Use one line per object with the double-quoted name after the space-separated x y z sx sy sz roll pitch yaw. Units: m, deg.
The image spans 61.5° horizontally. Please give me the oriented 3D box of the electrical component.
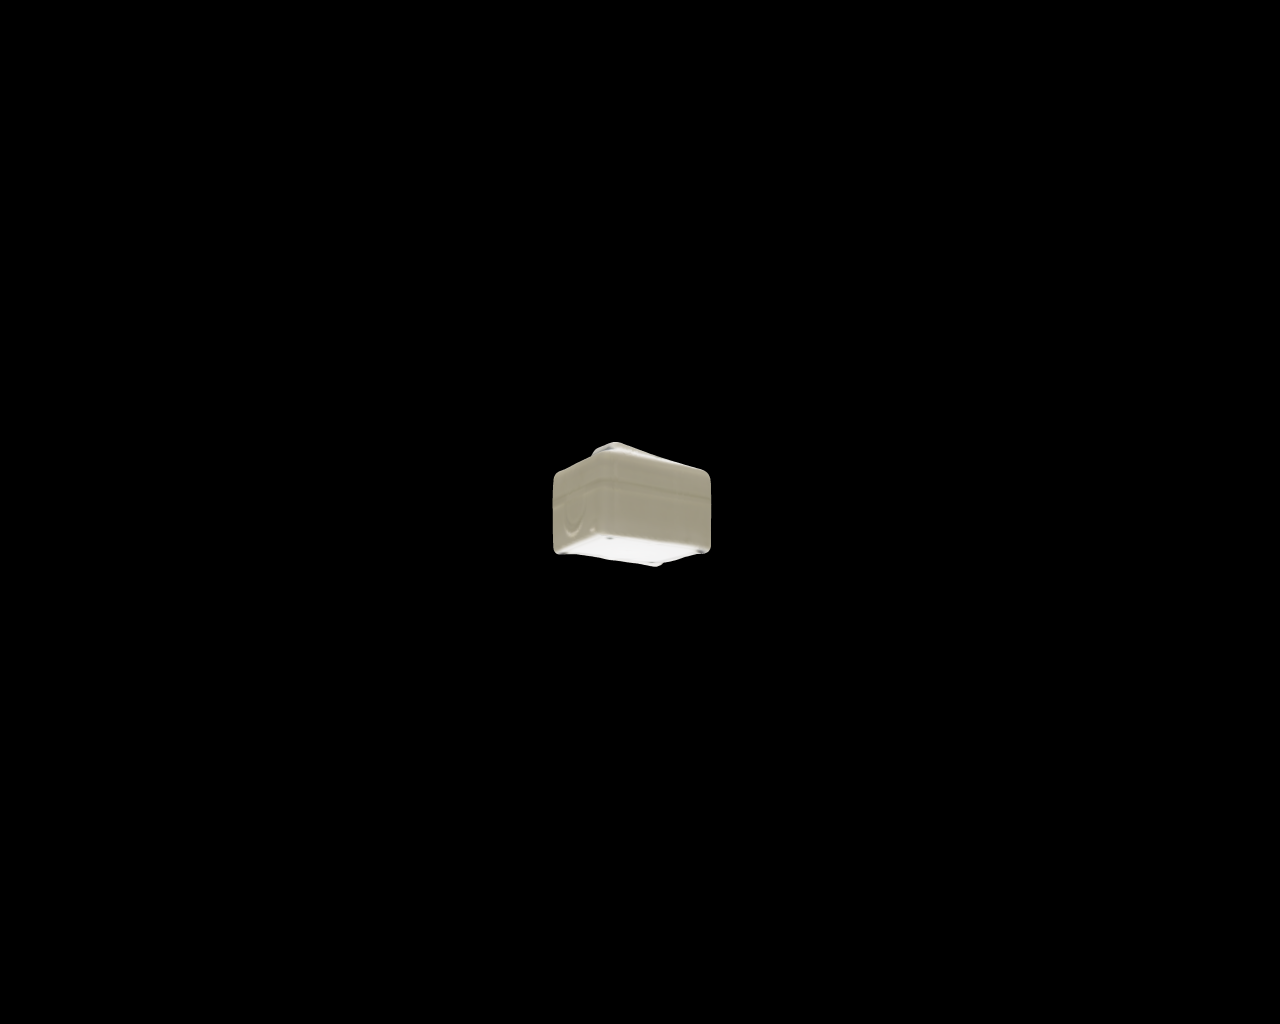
0.001 -0.003 0.650 0.096 0.061 0.061 10 -18 -33 "electrical component"
